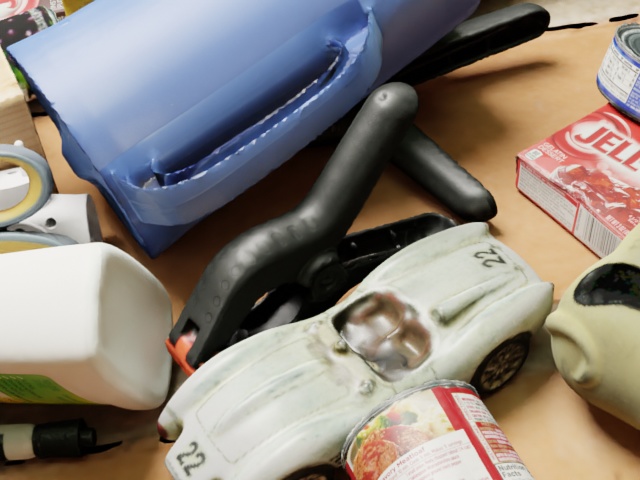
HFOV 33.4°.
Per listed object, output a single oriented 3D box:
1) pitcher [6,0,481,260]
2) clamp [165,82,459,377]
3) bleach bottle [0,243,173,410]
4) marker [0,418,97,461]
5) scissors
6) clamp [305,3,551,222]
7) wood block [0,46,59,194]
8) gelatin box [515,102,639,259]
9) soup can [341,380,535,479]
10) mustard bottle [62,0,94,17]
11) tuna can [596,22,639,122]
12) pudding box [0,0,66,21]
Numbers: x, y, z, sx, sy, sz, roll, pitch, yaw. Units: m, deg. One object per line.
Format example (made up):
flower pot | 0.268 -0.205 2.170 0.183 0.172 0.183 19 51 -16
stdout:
pitcher | -0.029 -0.103 0.573 0.242 0.145 0.149 -35 80 -9
clamp | -0.003 0.001 0.522 0.171 0.120 0.039 -35 44 -19
bleach bottle | -0.206 0.050 0.521 0.251 0.102 0.068 -5 68 13
marker | -0.168 0.098 0.513 0.121 0.020 0.020 -4 47 3
scissors | -0.219 -0.008 0.538 0.201 0.096 0.016 5 23 -9
clamp | 0.033 -0.098 0.655 0.210 0.036 0.164 15 57 22
wood block | -0.264 -0.036 0.598 0.206 0.091 0.090 -23 49 -14
gelatin box | 0.163 -0.032 0.587 0.073 0.030 0.089 -29 51 -19
soup can | 0.060 0.117 0.438 0.068 0.068 0.102 -20 49 -12
mustard bottle | -0.130 -0.180 0.645 0.058 0.191 0.096 8 49 13
tuna can | 0.205 -0.092 0.615 0.086 0.034 0.086 12 32 -8
pudding box | -0.215 -0.176 0.755 0.090 0.039 0.113 -10 48 -4
